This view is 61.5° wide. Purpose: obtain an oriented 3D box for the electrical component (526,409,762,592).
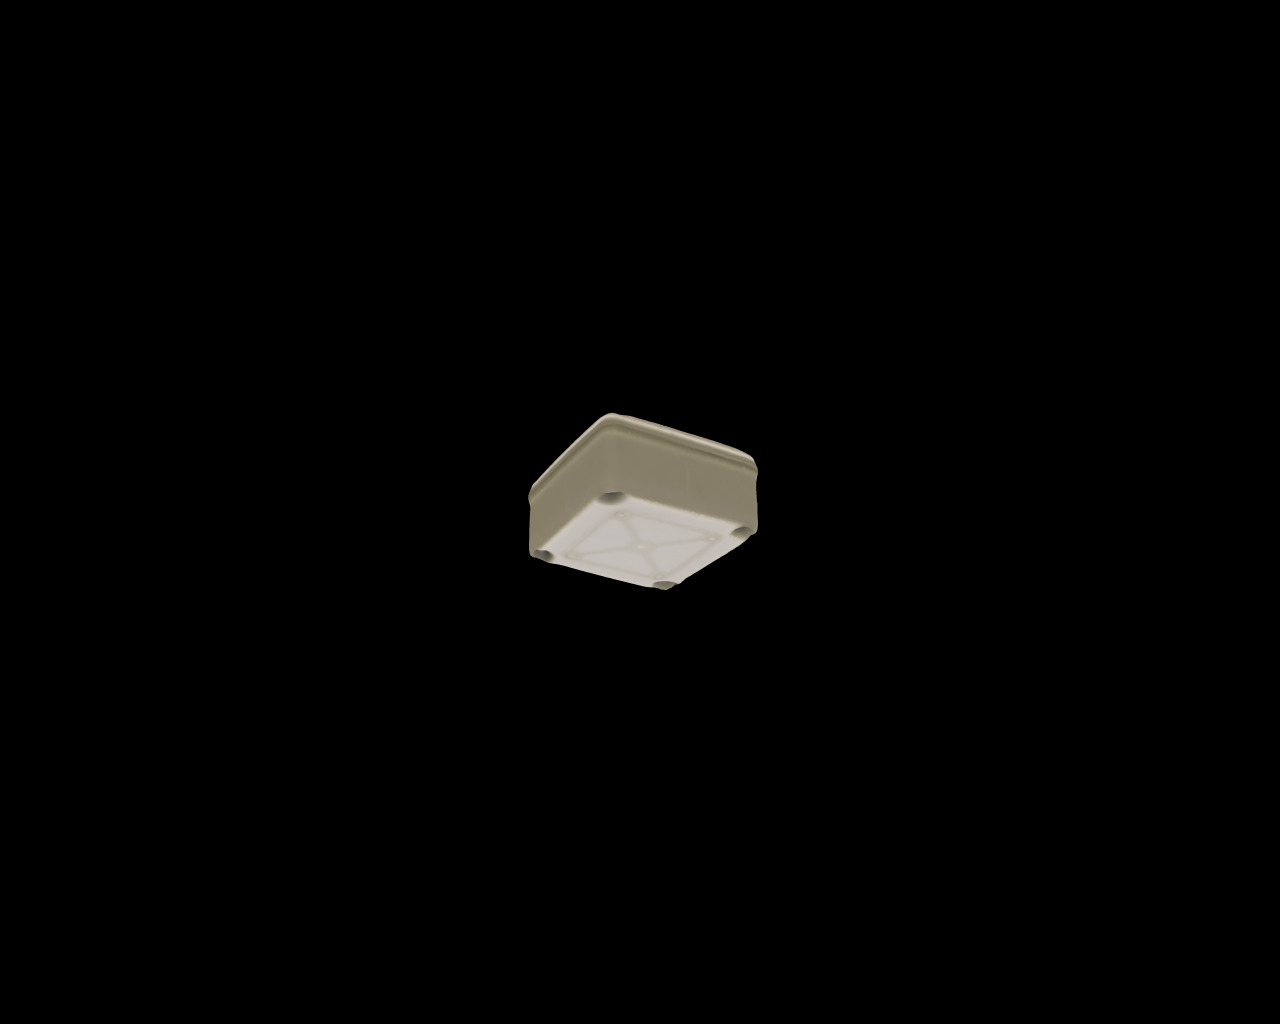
[{"bbox_3d":[0.001,-0.003,0.650,0.109,0.056,0.108,15,-32,-27],"label":"electrical component"}]
